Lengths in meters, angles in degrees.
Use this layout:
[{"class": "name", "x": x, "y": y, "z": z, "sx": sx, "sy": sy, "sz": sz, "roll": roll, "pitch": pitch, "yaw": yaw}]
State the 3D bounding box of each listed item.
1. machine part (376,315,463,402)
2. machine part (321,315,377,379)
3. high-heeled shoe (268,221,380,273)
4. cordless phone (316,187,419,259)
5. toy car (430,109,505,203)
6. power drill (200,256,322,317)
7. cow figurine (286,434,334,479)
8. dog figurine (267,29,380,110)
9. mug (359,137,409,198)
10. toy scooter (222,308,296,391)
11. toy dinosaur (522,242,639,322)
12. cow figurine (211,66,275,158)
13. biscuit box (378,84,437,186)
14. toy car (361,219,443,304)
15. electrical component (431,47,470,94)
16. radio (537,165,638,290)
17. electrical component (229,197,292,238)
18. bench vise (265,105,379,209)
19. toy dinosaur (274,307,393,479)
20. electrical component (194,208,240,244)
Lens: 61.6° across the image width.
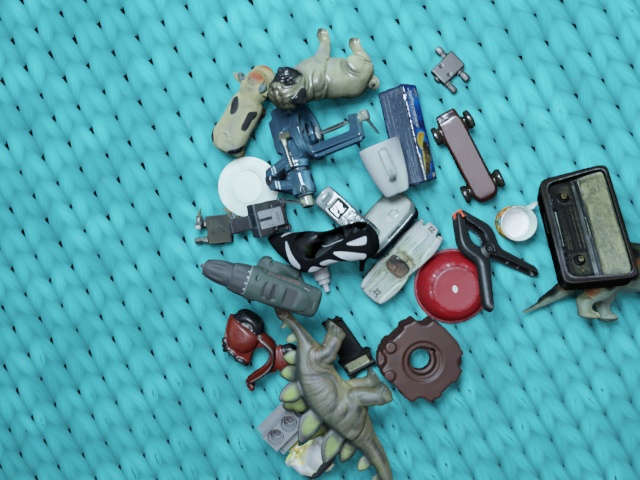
[{"class": "machine part", "x": 0.209, "y": 0.247, "z": 1.119, "sx": 0.179, "sy": 0.056, "sz": 0.179, "roll": 0, "pitch": 92, "yaw": -5}, {"class": "machine part", "x": 0.057, "y": 0.223, "z": 1.147, "sx": 0.084, "sy": 0.039, "sz": 0.139, "roll": -33, "pitch": 93, "yaw": 13}, {"class": "high-heeled shoe", "x": -0.002, "y": -0.003, "z": 1.067, "sx": 0.249, "sy": 0.145, "sz": 0.086, "roll": 14, "pitch": 53, "yaw": 16}, {"class": "cordless phone", "x": 0.095, "y": -0.065, "z": 1.110, "sx": 0.184, "sy": 0.088, "sz": 0.146, "roll": 42, "pitch": 95, "yaw": 6}, {"class": "toy car", "x": 0.302, "y": -0.171, "z": 1.105, "sx": 0.089, "sy": 0.053, "sz": 0.202, "roll": -29, "pitch": 95, "yaw": 15}, {"class": "power drill", "x": -0.108, "y": 0.077, "z": 1.067, "sx": 0.232, "sy": 0.207, "sz": 0.086, "roll": 19, "pitch": 88, "yaw": 0}, {"class": "cow figurine", "x": 0.013, "y": 0.433, "z": 1.144, "sx": 0.098, "sy": 0.068, "sz": 0.167, "roll": 43, "pitch": 98, "yaw": -5}, {"class": "dog figurine", "x": 0.009, "y": -0.297, "z": 1.041, "sx": 0.172, "sy": 0.121, "sz": 0.190, "roll": 21, "pitch": 56, "yaw": 16}, {"class": "mug", "x": 0.135, "y": -0.139, "z": 1.047, "sx": 0.081, "sy": 0.109, "sz": 0.107, "roll": -24, "pitch": 96, "yaw": 0}, {"class": "toy scooter", "x": -0.141, "y": 0.242, "z": 1.143, "sx": 0.184, "sy": 0.075, "sz": 0.135, "roll": 39, "pitch": 96, "yaw": -4}, {"class": "toy dinosaur", "x": 0.622, "y": 0.068, "z": 1.072, "sx": 0.405, "sy": 0.131, "sz": 0.192, "roll": 2, "pitch": 76, "yaw": 11}, {"class": "cow figurine", "x": -0.155, "y": -0.265, "z": 1.091, "sx": 0.085, "sy": 0.127, "sz": 0.195, "roll": 31, "pitch": 96, "yaw": -2}, {"class": "biscuit box", "x": 0.180, "y": -0.213, "z": 1.097, "sx": 0.063, "sy": 0.059, "sz": 0.202, "roll": -11, "pitch": 93, "yaw": 37}, {"class": "toy car", "x": 0.170, "y": 0.045, "z": 1.121, "sx": 0.073, "sy": 0.056, "sz": 0.201, "roll": 42, "pitch": 95, "yaw": 1}, {"class": "electrical component", "x": 0.263, "y": -0.353, "z": 1.113, "sx": 0.063, "sy": 0.021, "sz": 0.094, "roll": -43, "pitch": 90, "yaw": 5}, {"class": "radio", "x": 0.511, "y": -0.020, "z": 1.043, "sx": 0.131, "sy": 0.073, "sz": 0.229, "roll": -11, "pitch": 67, "yaw": 15}, {"class": "electrical component", "x": -0.126, "y": -0.042, "z": 1.117, "sx": 0.119, "sy": 0.048, "sz": 0.074, "roll": -12, "pitch": 94, "yaw": -25}, {"class": "bench vise", "x": -0.006, "y": -0.186, "z": 1.078, "sx": 0.241, "sy": 0.128, "sz": 0.223, "roll": -19, "pitch": 70, "yaw": 23}, {"class": "toy dinosaur", "x": 0.040, "y": 0.330, "z": 1.075, "sx": 0.198, "sy": 0.105, "sz": 0.471, "roll": -37, "pitch": 86, "yaw": -3}, {"class": "electrical component", "x": -0.220, "y": -0.029, "z": 1.146, "sx": 0.102, "sy": 0.045, "sz": 0.078, "roll": 0, "pitch": 91, "yaw": 3}]
